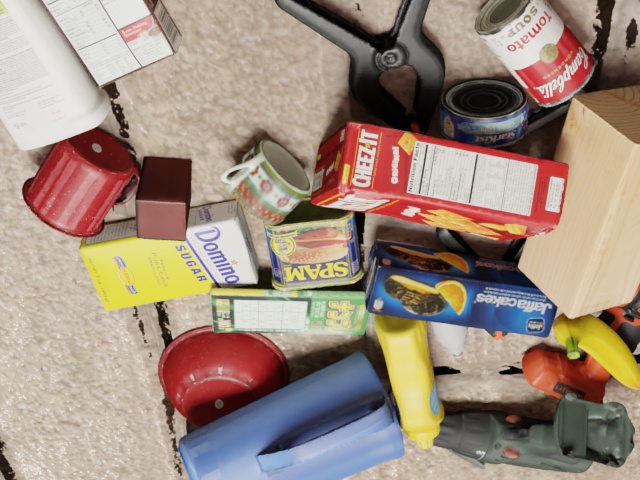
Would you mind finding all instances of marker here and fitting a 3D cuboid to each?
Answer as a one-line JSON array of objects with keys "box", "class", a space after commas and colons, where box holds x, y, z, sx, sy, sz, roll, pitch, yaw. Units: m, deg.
[{"box": [0.213, -0.118, 1.079, 0.121, 0.020, 0.020, -28, 122, 20], "class": "marker"}]

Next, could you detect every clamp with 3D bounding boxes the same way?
[{"box": [0.203, 0.035, 1.184, 0.120, 0.039, 0.171, -11, 126, 13], "class": "clamp"}, {"box": [0.073, -0.188, 1.015, 0.165, 0.036, 0.210, -22, 126, 15], "class": "clamp"}]

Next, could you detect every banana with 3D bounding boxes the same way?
[{"box": [0.293, 0.114, 1.145, 0.037, 0.069, 0.197, -22, 152, 31], "class": "banana"}]

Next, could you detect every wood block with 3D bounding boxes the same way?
[{"box": [0.278, -0.036, 1.044, 0.090, 0.091, 0.206, -12, 132, -27], "class": "wood block"}]

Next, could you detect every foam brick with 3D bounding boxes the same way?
[{"box": [-0.160, -0.042, 1.101, 0.051, 0.078, 0.053, 2, 129, -3], "class": "foam brick"}]

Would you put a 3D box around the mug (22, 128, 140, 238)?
[{"box": [-0.233, -0.061, 1.088, 0.117, 0.093, 0.082, 9, 128, -46], "class": "mug"}]

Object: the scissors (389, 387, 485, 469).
[{"box": [0.146, 0.231, 1.345, 0.201, 0.016, 0.096, 22, 124, -16], "class": "scissors"}]

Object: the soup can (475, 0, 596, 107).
[{"box": [0.201, -0.184, 1.000, 0.069, 0.068, 0.102, -35, 119, 24], "class": "soup can"}]

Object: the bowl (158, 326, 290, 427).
[{"box": [-0.117, 0.179, 1.283, 0.162, 0.055, 0.162, 0, 127, 0], "class": "bowl"}]

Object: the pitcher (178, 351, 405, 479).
[{"box": [-0.032, 0.231, 1.215, 0.242, 0.145, 0.149, -22, 136, -11], "class": "pitcher"}]

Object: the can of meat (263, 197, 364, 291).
[{"box": [-0.007, 0.001, 1.147, 0.102, 0.057, 0.084, -6, 124, 4], "class": "can of meat"}]

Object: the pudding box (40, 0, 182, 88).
[{"box": [-0.196, -0.210, 0.999, 0.090, 0.039, 0.113, -20, 122, 16], "class": "pudding box"}]

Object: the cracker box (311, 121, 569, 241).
[{"box": [0.109, -0.052, 1.040, 0.213, 0.164, 0.072, 10, 85, -8], "class": "cracker box"}]

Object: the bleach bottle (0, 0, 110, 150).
[{"box": [-0.295, -0.208, 0.986, 0.103, 0.068, 0.251, -17, 123, 11], "class": "bleach bottle"}]

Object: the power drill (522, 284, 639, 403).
[{"box": [0.315, 0.102, 1.221, 0.184, 0.057, 0.188, 24, 123, -17], "class": "power drill"}]

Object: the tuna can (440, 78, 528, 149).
[{"box": [0.159, -0.123, 1.034, 0.086, 0.086, 0.034, -4, 125, 3], "class": "tuna can"}]

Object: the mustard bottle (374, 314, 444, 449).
[{"box": [0.107, 0.161, 1.226, 0.058, 0.096, 0.191, -10, 118, 8], "class": "mustard bottle"}]

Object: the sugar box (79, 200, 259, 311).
[{"box": [-0.162, 0.018, 1.166, 0.176, 0.048, 0.093, -10, 127, 9], "class": "sugar box"}]
